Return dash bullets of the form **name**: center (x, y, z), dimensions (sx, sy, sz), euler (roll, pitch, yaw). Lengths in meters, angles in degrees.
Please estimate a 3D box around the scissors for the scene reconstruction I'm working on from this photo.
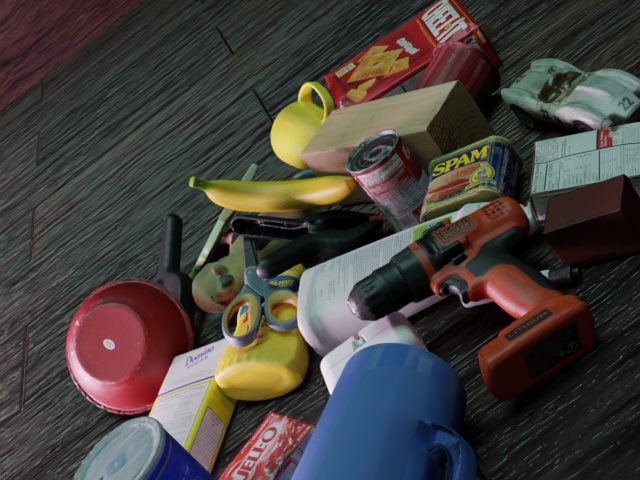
- **scissors**: center (-0.055, 0.042, 1.156), dimensions (0.096, 0.016, 0.201), euler (-4, 38, 13)

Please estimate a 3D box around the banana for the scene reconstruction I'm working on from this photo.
- **banana**: center (-0.048, -0.052, 1.221), dimensions (0.198, 0.069, 0.037), euler (0, 84, 18)

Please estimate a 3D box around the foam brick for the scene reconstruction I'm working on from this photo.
- **foam brick**: center (0.247, -0.015, 0.954), dimensions (0.078, 0.053, 0.051), euler (-18, 33, 35)

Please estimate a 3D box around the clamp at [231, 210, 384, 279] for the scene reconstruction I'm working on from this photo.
- **clamp**: center (-0.008, 0.001, 1.180), dimensions (0.171, 0.039, 0.120), euler (-6, 36, -8)

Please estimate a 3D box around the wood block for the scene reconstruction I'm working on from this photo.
- **wood block**: center (0.090, -0.111, 1.261), dimensions (0.207, 0.090, 0.090), euler (-7, 41, 48)

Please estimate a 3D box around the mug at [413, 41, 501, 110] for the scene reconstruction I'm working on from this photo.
- **mug**: center (0.156, -0.174, 1.293), dimensions (0.081, 0.093, 0.117), euler (-58, 1, -24)

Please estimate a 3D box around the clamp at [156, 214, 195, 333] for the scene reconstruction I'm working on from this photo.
- **clamp**: center (-0.197, 0.062, 1.373), dimensions (0.164, 0.036, 0.210), euler (-65, 30, 7)

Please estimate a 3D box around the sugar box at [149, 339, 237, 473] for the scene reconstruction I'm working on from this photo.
- **sugar box**: center (-0.138, 0.187, 1.139), dimensions (0.093, 0.048, 0.176), euler (-22, 27, 30)

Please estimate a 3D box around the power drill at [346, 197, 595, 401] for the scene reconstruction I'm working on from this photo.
- **power drill**: center (0.132, 0.053, 0.926), dimensions (0.184, 0.057, 0.188), euler (-31, 40, -4)

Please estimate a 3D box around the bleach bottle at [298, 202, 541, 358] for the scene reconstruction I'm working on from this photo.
- **bleach bottle**: center (0.100, 0.030, 1.064), dimensions (0.251, 0.068, 0.102), euler (-24, 35, 21)

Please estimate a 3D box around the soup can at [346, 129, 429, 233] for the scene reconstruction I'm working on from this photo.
- **soup can**: center (0.084, -0.062, 1.178), dimensions (0.069, 0.102, 0.068), euler (-30, 28, 17)

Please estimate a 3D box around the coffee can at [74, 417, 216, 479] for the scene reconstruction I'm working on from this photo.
- **coffee can**: center (-0.137, 0.240, 0.945), dimensions (0.103, 0.140, 0.103), euler (-30, 28, 18)

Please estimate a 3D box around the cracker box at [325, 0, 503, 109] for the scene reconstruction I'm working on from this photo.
- **cracker box**: center (0.118, -0.228, 1.429), dimensions (0.214, 0.072, 0.164), euler (-33, 27, 10)

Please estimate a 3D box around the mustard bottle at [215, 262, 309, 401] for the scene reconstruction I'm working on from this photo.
- **mustard bottle**: center (-0.046, 0.086, 1.162), dimensions (0.096, 0.058, 0.191), euler (-16, 33, 25)

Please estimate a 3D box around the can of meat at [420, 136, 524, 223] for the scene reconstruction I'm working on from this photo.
- **can of meat**: center (0.158, -0.051, 1.121), dimensions (0.102, 0.057, 0.084), euler (-21, 34, 33)

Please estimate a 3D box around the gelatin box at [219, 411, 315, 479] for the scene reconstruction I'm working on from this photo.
- **gelatin box**: center (-0.045, 0.208, 1.002), dimensions (0.089, 0.030, 0.073), euler (-50, 28, -22)

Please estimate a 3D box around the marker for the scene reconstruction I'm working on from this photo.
- **marker**: center (0.185, 0.042, 0.982), dimensions (0.121, 0.020, 0.020), euler (-16, 34, 37)

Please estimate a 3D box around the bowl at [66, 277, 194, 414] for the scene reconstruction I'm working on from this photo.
- **bowl**: center (-0.231, 0.121, 1.235), dimensions (0.162, 0.162, 0.055), euler (-36, -15, 7)

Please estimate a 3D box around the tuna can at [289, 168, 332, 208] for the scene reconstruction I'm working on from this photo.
- **tuna can**: center (-0.021, -0.055, 1.379), dimensions (0.086, 0.033, 0.086), euler (-30, 28, 17)

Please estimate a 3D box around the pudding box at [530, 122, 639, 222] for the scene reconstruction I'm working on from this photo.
- **pudding box**: center (0.258, -0.065, 1.010), dimensions (0.114, 0.039, 0.090), euler (-11, 37, 24)

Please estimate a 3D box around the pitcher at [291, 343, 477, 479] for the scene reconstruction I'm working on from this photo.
- **pitcher**: center (0.046, 0.192, 0.808), dimensions (0.149, 0.145, 0.242), euler (10, 42, 14)
